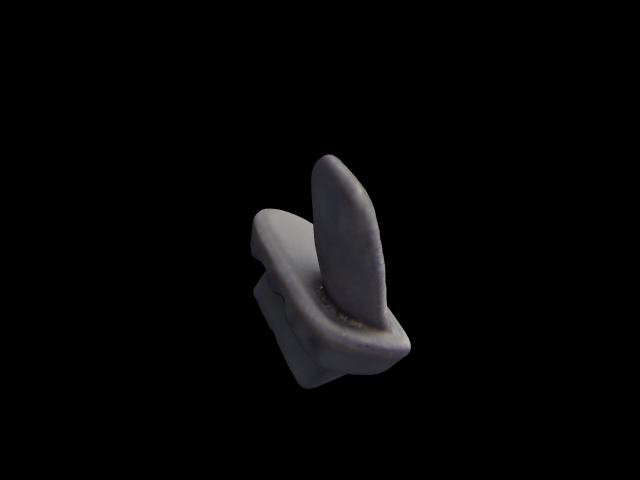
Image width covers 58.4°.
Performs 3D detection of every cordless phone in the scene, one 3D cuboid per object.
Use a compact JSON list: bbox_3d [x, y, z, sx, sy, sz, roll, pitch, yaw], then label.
[{"bbox_3d":[0.004,0.001,0.400,0.094,0.185,0.147,-22,48,-20],"label":"cordless phone"}]
